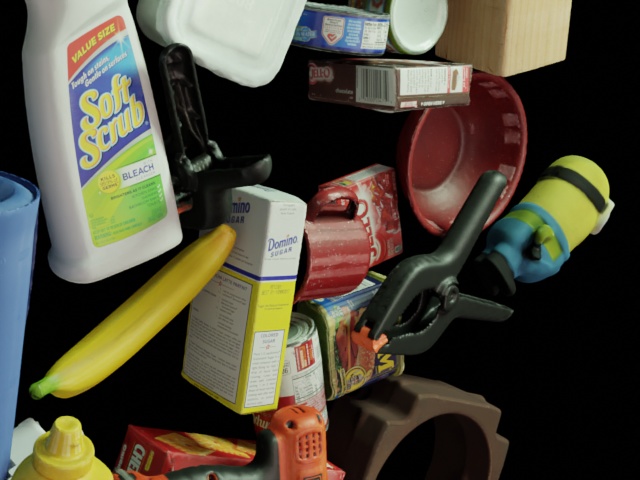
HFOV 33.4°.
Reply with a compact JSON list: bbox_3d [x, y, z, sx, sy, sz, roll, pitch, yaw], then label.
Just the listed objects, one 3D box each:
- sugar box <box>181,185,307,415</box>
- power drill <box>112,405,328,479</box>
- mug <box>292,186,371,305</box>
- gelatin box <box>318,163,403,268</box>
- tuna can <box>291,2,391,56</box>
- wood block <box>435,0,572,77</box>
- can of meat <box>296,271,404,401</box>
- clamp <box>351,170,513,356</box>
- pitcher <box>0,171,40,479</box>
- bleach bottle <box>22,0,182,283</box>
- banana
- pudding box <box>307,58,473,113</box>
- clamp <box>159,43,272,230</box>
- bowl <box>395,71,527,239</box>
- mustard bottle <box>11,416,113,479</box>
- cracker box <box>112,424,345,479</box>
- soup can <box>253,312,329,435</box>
[{"bbox_3d":[-0.064,0.043,0.873,0.048,0.093,0.176,2,104,-41],"label":"sugar box"},{"bbox_3d":[-0.074,0.234,0.844,0.187,0.057,0.184,-8,101,-30],"label":"power drill"},{"bbox_3d":[-0.006,0.001,0.904,0.081,0.093,0.117,-4,133,-44],"label":"mug"},{"bbox_3d":[0.038,-0.017,0.980,0.073,0.030,0.089,-22,118,-33],"label":"gelatin box"},{"bbox_3d":[0.013,-0.173,0.870,0.085,0.086,0.034,-5,109,-39],"label":"tuna can"},{"bbox_3d":[0.168,-0.262,0.951,0.090,0.091,0.206,-20,123,-34],"label":"wood block"},{"bbox_3d":[0.027,0.090,0.990,0.083,0.058,0.102,-18,115,-32],"label":"can of meat"},{"bbox_3d":[0.113,0.052,0.987,0.209,0.036,0.164,-38,129,-30],"label":"clamp"},{"bbox_3d":[-0.254,0.072,0.711,0.149,0.145,0.243,-1,109,-27],"label":"pitcher"},{"bbox_3d":[-0.170,-0.102,0.758,0.102,0.068,0.251,-25,117,-33],"label":"bleach bottle"},{"bbox_3d":[-0.141,0.062,0.833,0.197,0.070,0.037,-43,96,-17],"label":"banana"},{"bbox_3d":[0.057,-0.134,0.902,0.089,0.114,0.039,-10,109,-38],"label":"pudding box"},{"bbox_3d":[-0.083,-0.052,0.793,0.039,0.120,0.172,-24,153,-22],"label":"clamp"},{"bbox_3d":[0.124,-0.083,1.012,0.161,0.055,0.162,-14,113,-36],"label":"bowl"},{"bbox_3d":[-0.189,0.205,0.754,0.096,0.058,0.192,-27,137,-53],"label":"mustard bottle"},{"bbox_3d":[-0.092,0.259,0.935,0.213,0.072,0.164,18,92,-43],"label":"cracker box"},{"bbox_3d":[-0.031,0.123,0.944,0.068,0.069,0.102,-22,117,-33],"label":"soup can"}]
